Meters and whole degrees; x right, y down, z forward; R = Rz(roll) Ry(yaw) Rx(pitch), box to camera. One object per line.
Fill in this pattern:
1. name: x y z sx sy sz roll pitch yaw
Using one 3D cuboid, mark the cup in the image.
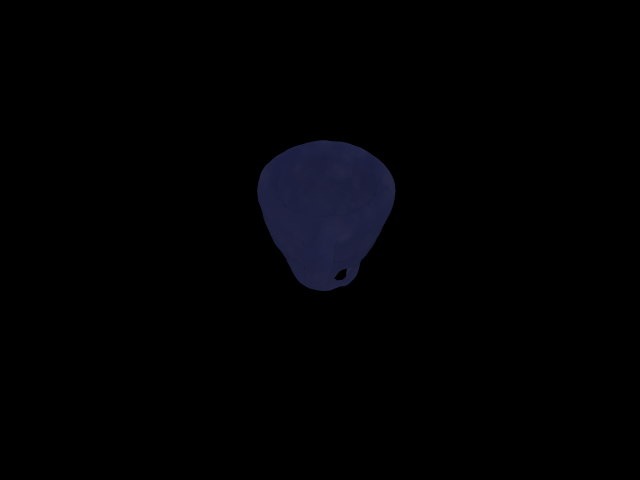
1. cup: 0.004 0.001 0.400 0.091 0.095 0.117 2 47 2
